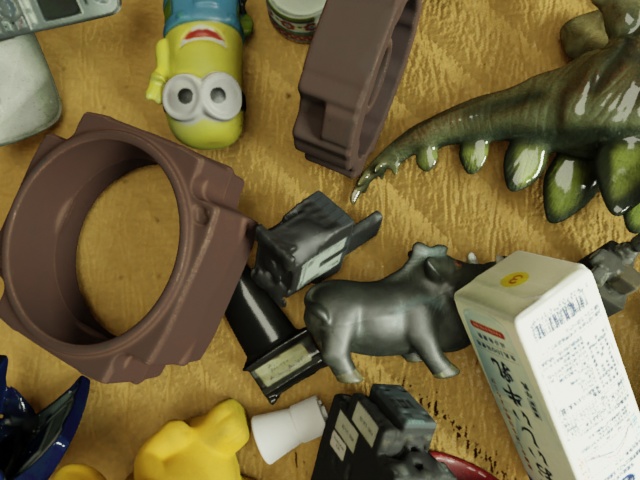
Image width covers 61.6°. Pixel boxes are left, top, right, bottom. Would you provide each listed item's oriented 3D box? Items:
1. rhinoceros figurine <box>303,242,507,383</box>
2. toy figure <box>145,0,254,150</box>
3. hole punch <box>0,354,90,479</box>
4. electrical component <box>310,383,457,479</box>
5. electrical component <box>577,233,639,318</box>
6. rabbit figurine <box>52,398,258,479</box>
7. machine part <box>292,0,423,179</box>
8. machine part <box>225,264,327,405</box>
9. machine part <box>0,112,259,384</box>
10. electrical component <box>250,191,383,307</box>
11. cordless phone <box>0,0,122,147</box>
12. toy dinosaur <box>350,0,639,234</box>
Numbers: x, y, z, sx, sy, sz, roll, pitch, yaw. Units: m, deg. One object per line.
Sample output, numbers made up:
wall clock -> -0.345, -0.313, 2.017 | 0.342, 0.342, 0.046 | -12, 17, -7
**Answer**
rhinoceros figurine -> 0.080, 0.058, 0.463 | 0.190, 0.073, 0.112 | -9, 91, -6
toy figure -> -0.103, -0.173, 0.495 | 0.082, 0.089, 0.180 | -8, 77, 16
hole punch -> -0.265, 0.177, 0.470 | 0.092, 0.142, 0.115 | 16, 103, -20
electrical component -> 0.046, 0.188, 0.431 | 0.058, 0.115, 0.134 | 11, 103, -26
electrical component -> 0.225, 0.036, 0.449 | 0.045, 0.102, 0.078 | 30, 66, 2
rabbit figurine -> -0.131, 0.208, 0.431 | 0.162, 0.173, 0.121 | -4, 91, 1
machine part -> 0.032, -0.138, 0.438 | 0.056, 0.179, 0.179 | 20, 89, 8
machine part -> -0.057, 0.076, 0.499 | 0.084, 0.039, 0.139 | -37, 86, 10
machine part -> -0.172, 0.005, 0.466 | 0.201, 0.087, 0.201 | 24, 91, 20
electrical component -> -0.001, -0.001, 0.473 | 0.119, 0.074, 0.048 | -35, 65, -30
cordless phone -> -0.259, -0.172, 0.490 | 0.184, 0.089, 0.146 | -13, 118, 0
toy dinosaur -> 0.249, -0.110, 0.428 | 0.472, 0.105, 0.198 | -3, 78, 24
